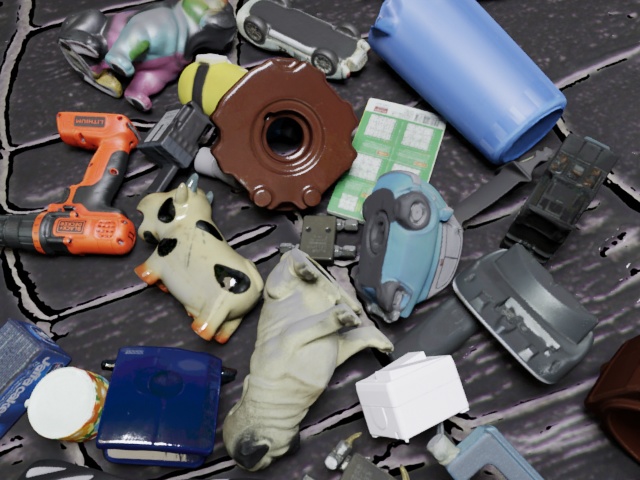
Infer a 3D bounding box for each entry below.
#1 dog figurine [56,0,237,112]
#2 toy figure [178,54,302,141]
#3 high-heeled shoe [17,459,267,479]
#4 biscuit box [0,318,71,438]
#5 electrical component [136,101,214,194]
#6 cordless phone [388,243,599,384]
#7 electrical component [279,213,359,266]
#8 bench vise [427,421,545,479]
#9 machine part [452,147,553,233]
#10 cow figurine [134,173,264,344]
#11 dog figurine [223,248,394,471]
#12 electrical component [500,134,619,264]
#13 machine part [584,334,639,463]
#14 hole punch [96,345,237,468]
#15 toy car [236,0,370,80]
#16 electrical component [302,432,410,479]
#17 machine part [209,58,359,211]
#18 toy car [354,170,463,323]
[{"bbox_3d":[-0.226,-0.295,0.750,0.192,0.108,0.219,29,67,19],"label":"dog figurine"},{"bbox_3d":[-0.103,-0.181,0.700,0.180,0.082,0.089,30,70,14],"label":"toy figure"},{"bbox_3d":[-0.179,0.252,0.539,0.249,0.086,0.145,-11,31,-21],"label":"high-heeled shoe"},{"bbox_3d":[-0.368,0.182,0.572,0.063,0.059,0.202,34,73,19],"label":"biscuit box"},{"bbox_3d":[-0.194,-0.116,0.681,0.075,0.047,0.119,10,62,49],"label":"electrical component"},{"bbox_3d":[0.176,0.106,0.563,0.184,0.088,0.147,-40,69,-1],"label":"cordless phone"},{"bbox_3d":[-0.001,-0.002,0.643,0.094,0.021,0.063,1,66,10],"label":"electrical component"},{"bbox_3d":[0.198,0.245,0.458,0.223,0.129,0.240,-43,85,2],"label":"bench vise"},{"bbox_3d":[0.202,-0.058,0.630,0.139,0.084,0.039,-36,93,-2],"label":"machine part"},{"bbox_3d":[-0.142,0.011,0.617,0.195,0.085,0.127,40,81,22],"label":"cow figurine"},{"bbox_3d":[-0.046,0.118,0.563,0.190,0.121,0.172,-44,35,4],"label":"dog figurine"},{"bbox_3d":[0.265,-0.049,0.593,0.058,0.114,0.134,33,75,15],"label":"electrical component"},{"bbox_3d":[0.344,0.166,0.444,0.202,0.200,0.087,39,77,18],"label":"machine part"},{"bbox_3d":[-0.156,0.162,0.534,0.142,0.092,0.116,7,65,-10],"label":"hole punch"},{"bbox_3d":[-0.025,-0.284,0.754,0.202,0.056,0.073,30,66,15],"label":"toy car"},{"bbox_3d":[0.041,0.239,0.522,0.102,0.045,0.078,35,72,18],"label":"electrical component"},{"bbox_3d":[-0.041,-0.122,0.630,0.179,0.056,0.179,-2,101,-12],"label":"machine part"},{"bbox_3d":[0.103,0.009,0.586,0.103,0.109,0.161,6,90,-18],"label":"toy car"}]
